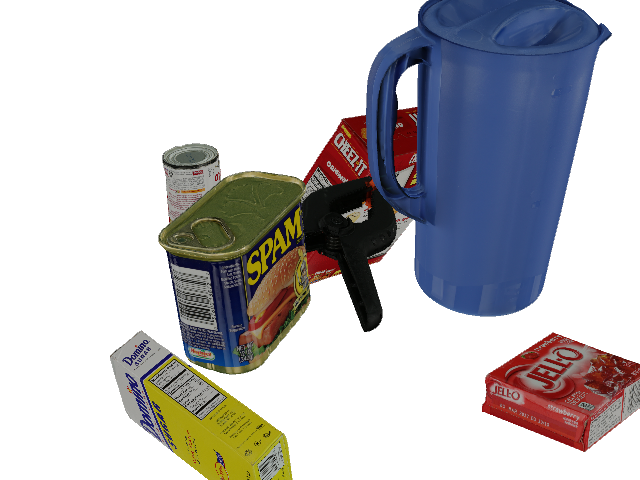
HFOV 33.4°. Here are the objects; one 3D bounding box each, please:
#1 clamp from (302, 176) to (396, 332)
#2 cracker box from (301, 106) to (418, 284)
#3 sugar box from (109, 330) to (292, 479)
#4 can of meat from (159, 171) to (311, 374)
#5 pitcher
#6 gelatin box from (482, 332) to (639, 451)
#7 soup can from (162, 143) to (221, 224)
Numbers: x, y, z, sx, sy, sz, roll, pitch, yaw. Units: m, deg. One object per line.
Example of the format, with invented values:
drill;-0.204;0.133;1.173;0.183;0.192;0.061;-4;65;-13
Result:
clamp;0.019;0.003;0.974;0.165;0.036;0.209;26;38;21
cracker box;0.046;-0.049;1.182;0.163;0.072;0.214;-16;-30;-44
sugar box;-0.103;0.159;0.920;0.176;0.093;0.048;27;52;29
can of meat;-0.046;0.018;0.639;0.058;0.084;0.102;9;32;24
pitcher;0.124;-0.063;0.827;0.149;0.243;0.144;15;35;20
gelatin box;0.158;0.094;0.683;0.073;0.030;0.089;19;26;37
soup can;-0.150;-0.056;1.262;0.068;0.102;0.068;-2;28;1
